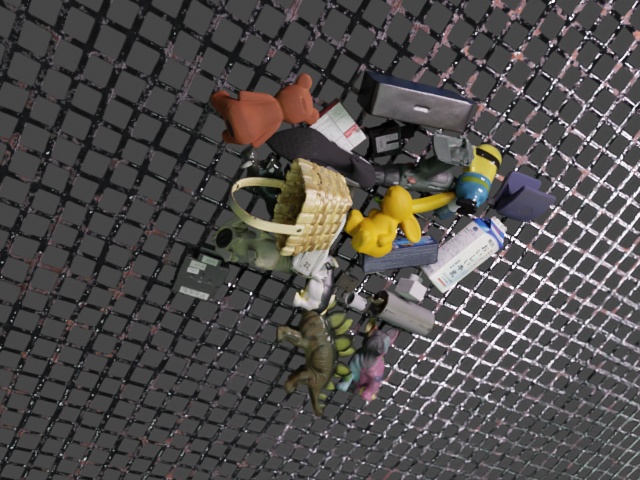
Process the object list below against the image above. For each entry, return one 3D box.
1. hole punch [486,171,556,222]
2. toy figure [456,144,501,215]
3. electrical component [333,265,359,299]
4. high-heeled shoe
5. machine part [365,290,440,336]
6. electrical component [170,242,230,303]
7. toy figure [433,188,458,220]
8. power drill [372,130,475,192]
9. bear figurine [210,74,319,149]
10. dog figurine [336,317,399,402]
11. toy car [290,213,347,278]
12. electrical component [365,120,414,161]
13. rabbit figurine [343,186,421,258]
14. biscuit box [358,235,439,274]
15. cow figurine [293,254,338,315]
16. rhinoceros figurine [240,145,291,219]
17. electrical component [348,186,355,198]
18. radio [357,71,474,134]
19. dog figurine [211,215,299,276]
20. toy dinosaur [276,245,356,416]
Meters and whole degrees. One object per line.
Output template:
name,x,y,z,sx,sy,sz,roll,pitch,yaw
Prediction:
hole punch,0.517,-0.099,1.368,0.142,0.092,0.115,13,117,-23
toy figure,0.372,-0.144,1.273,0.089,0.180,0.082,19,156,-1
electrical component,0.071,0.109,1.409,0.063,0.021,0.094,28,107,-24
high-heeled shoe,0.006,-0.177,1.203,0.086,0.249,0.145,-66,159,-8
machine part,0.225,0.199,1.461,0.243,0.079,0.079,25,109,-24
electrical component,-0.283,0.074,1.287,0.115,0.058,0.134,22,110,-24
toy figure,0.353,-0.111,1.340,0.154,0.058,0.064,-38,135,6
power drill,0.229,-0.165,1.217,0.232,0.086,0.207,6,155,-23
bear figurine,-0.111,-0.275,1.128,0.196,0.132,0.120,-29,123,-18
dog figurine,0.141,0.329,1.495,0.109,0.191,0.219,23,85,15
toy car,-0.003,-0.004,1.260,0.073,0.056,0.202,30,66,-4
electrical component,0.166,-0.233,1.237,0.119,0.048,0.074,-10,120,-6
rabbit figurine,0.163,-0.042,1.263,0.162,0.122,0.173,24,112,-19
biscuit box,0.201,0.035,1.379,0.203,0.059,0.062,-6,118,-9
cow figurine,0.003,0.094,1.305,0.098,0.068,0.167,23,91,-2
rhinoceros figurine,-0.114,-0.130,1.216,0.112,0.073,0.190,-20,122,10
electrical component,0.042,-0.132,1.264,0.078,0.045,0.102,-11,122,-25
radio,0.200,-0.299,1.161,0.229,0.131,0.073,8,115,-17
dog figurine,-0.145,0.028,1.286,0.190,0.173,0.121,39,74,-55
toy dinosaur,-0.009,0.248,1.395,0.199,0.105,0.470,-6,103,3
